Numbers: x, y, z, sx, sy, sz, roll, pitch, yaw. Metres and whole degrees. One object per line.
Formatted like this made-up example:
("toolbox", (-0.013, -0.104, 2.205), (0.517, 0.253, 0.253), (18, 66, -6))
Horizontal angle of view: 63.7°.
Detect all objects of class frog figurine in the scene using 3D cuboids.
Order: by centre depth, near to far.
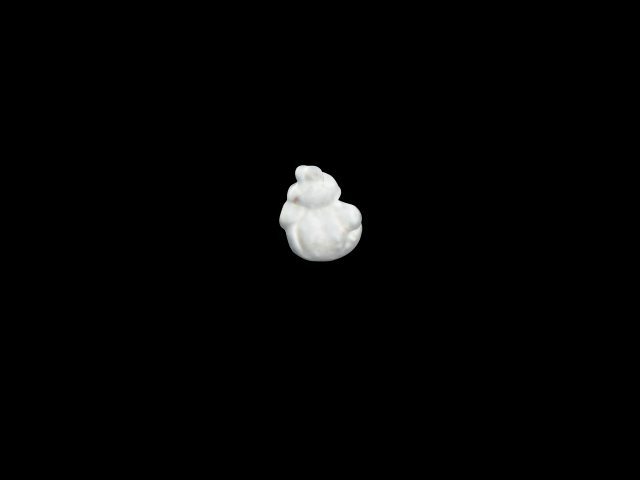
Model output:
("frog figurine", (0.003, -0.043, 0.850), (0.137, 0.125, 0.155), (11, -38, 9))
